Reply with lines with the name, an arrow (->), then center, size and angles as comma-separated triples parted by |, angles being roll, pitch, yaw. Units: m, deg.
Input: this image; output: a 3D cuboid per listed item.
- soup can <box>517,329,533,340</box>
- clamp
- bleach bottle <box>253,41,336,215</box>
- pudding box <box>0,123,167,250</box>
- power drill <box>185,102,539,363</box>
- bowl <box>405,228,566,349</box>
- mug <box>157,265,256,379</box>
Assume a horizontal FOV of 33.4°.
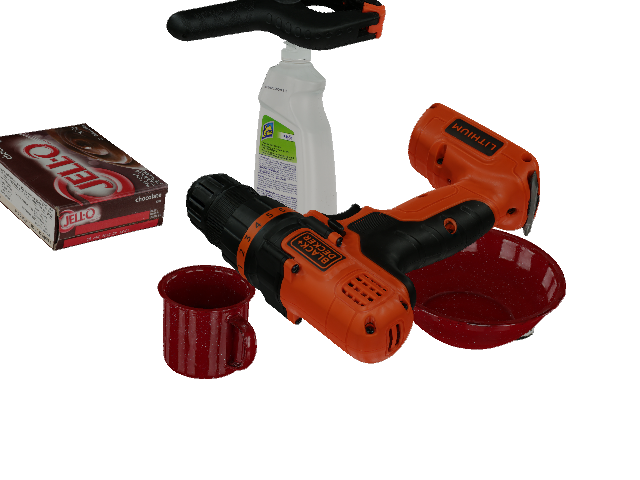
soup can -> 0.227, 0.062, 1.291 | 0.068, 0.102, 0.068 | -1, 19, 0
clamp -> -0.033, -0.202, 0.865 | 0.171, 0.120, 0.039 | 7, -27, -5
bleach bottle -> -0.023, -0.083, 1.134 | 0.103, 0.251, 0.067 | 16, 21, 37
pudding box -> -0.177, -0.041, 0.756 | 0.089, 0.039, 0.114 | -15, 36, -42
power drill -> 0.031, -0.019, 0.676 | 0.187, 0.057, 0.185 | -32, 51, -27
bowl -> 0.135, 0.049, 0.961 | 0.162, 0.055, 0.162 | 2, 32, -2
mug -> -0.103, 0.085, 1.027 | 0.117, 0.081, 0.093 | 26, 33, 37
